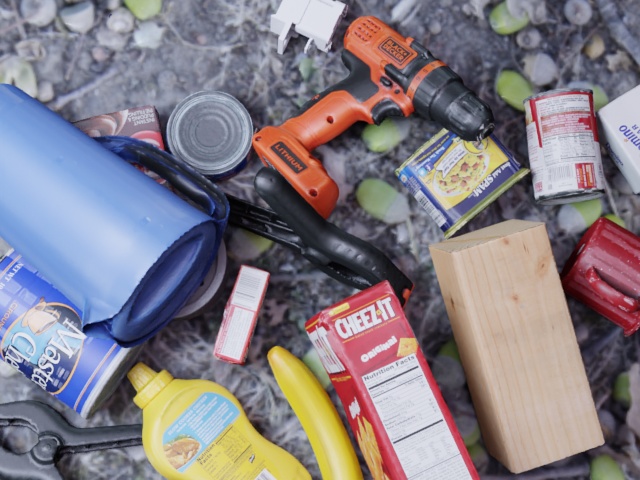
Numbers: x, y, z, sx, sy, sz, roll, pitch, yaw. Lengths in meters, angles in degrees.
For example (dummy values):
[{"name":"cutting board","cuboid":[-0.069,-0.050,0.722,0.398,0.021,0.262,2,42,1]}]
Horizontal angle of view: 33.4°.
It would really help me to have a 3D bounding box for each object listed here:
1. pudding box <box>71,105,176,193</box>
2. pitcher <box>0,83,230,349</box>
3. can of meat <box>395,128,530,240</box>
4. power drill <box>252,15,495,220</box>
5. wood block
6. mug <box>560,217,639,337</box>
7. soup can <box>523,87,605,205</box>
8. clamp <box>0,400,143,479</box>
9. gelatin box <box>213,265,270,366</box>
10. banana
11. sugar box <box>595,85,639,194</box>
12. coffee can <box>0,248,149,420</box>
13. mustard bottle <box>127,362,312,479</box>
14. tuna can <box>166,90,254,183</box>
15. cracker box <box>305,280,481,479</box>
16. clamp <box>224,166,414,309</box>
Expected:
[{"name":"pudding box","cuboid":[-0.201,-0.072,1.016,0.113,0.039,0.090,-13,84,-5]},{"name":"pitcher","cuboid":[-0.207,-0.034,0.924,0.243,0.149,0.145,37,98,14]},{"name":"can of meat","cuboid":[0.135,-0.064,1.029,0.102,0.057,0.084,-39,85,-7]},{"name":"power drill","cuboid":[0.045,-0.107,1.002,0.187,0.057,0.185,-42,59,-8]},{"name":"wood block","cuboid":[0.177,0.094,0.974,0.090,0.091,0.206,-17,95,-6]},{"name":"mug","cuboid":[0.276,0.035,0.999,0.081,0.117,0.093,32,115,6]},{"name":"soup can","cuboid":[0.236,-0.090,1.032,0.068,0.068,0.102,-5,83,-5]},{"name":"clamp","cuboid":[-0.245,0.204,0.967,0.171,0.039,0.120,15,55,1]},{"name":"gelatin box","cuboid":[-0.073,0.071,0.989,0.030,0.073,0.089,17,83,0]},{"name":"banana","cuboid":[0.004,0.190,0.983,0.037,0.069,0.198,-26,73,19]},{"name":"sugar box","cuboid":[0.365,-0.130,1.058,0.176,0.048,0.093,-31,85,-3]},{"name":"coffee can","cuboid":[-0.236,0.080,0.962,0.140,0.103,0.103,34,82,1]},{"name":"mustard bottle","cuboid":[-0.104,0.185,0.972,0.191,0.058,0.096,46,64,0]},{"name":"tuna can","cuboid":[-0.105,-0.100,1.029,0.086,0.034,0.086,0,82,-2]},{"name":"cracker box","cuboid":[0.062,0.152,0.941,0.072,0.164,0.214,-24,85,-9]},{"name":"clamp","cuboid":[-0.007,0.001,0.991,0.209,0.165,0.036,34,74,-23]}]
